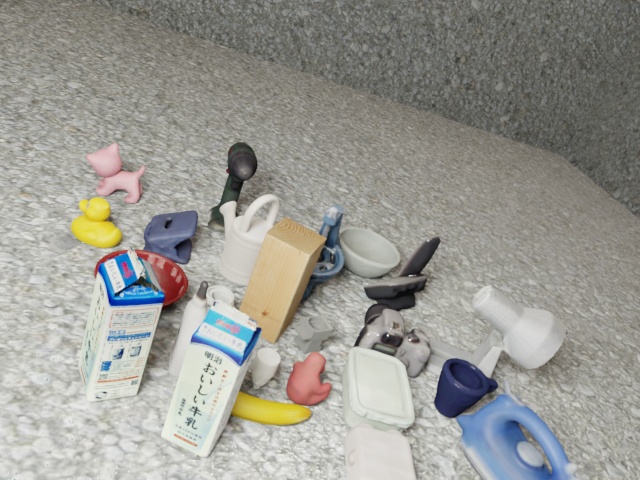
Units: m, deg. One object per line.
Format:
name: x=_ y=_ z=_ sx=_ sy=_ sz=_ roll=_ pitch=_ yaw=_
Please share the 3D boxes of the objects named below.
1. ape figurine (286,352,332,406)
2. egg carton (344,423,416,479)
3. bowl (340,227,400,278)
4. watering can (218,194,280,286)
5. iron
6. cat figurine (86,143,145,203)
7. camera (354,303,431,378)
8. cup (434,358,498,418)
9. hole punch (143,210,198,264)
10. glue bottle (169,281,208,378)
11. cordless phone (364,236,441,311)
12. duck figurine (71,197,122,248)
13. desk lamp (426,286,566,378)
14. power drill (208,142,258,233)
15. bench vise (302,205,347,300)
ape figurine: x=-0.016 y=0.228 z=0.965 sx=0.076 sy=0.092 sz=0.077 roll=-7 pitch=40 yaw=-43
egg carton: x=0.088 y=0.346 z=0.860 sx=0.107 sy=0.069 sz=0.150 roll=17 pitch=28 yaw=-12
bowl: x=0.107 y=0.042 z=1.402 sx=0.167 sy=0.075 sz=0.167 roll=18 pitch=28 yaw=-10
watering can: x=-0.144 y=-0.013 z=1.183 sx=0.172 sy=0.194 sz=0.101 roll=27 pitch=28 yaw=7
iron: x=0.352 y=0.364 z=0.950 sx=0.119 sy=0.141 sz=0.257 roll=0 pitch=35 yaw=-36
cat figurine: x=-0.456 y=-0.156 z=1.283 sx=0.128 sy=0.118 sz=0.067 roll=14 pitch=29 yaw=-17
camera: x=0.145 y=0.185 z=1.150 sx=0.143 sy=0.101 sz=0.136 roll=18 pitch=28 yaw=-9
cup: x=0.266 y=0.286 z=1.071 sx=0.118 sy=0.095 sz=0.091 roll=13 pitch=29 yaw=-18
hole punch: x=-0.306 y=-0.015 z=1.176 sx=0.101 sy=0.091 sz=0.108 roll=14 pitch=29 yaw=-16
glue bottle: x=-0.202 y=0.133 z=0.905 sx=0.037 sy=0.173 sz=0.078 roll=13 pitch=29 yaw=-18
cordless phone: x=0.194 y=0.066 z=1.306 sx=0.148 sy=0.185 sz=0.094 roll=-11 pitch=43 yaw=-47
duck figurine: x=-0.435 y=-0.040 z=1.129 sx=0.104 sy=0.086 sz=0.078 roll=28 pitch=28 yaw=9
desk lamp: x=0.350 y=0.203 z=1.152 sx=0.203 sy=0.213 sz=0.118 roll=23 pitch=28 yaw=1
power drill: x=-0.196 y=-0.123 z=1.321 sx=0.076 sy=0.208 sz=0.229 roll=14 pitch=29 yaw=-16
bench vise: x=0.000 y=0.000 z=1.239 sx=0.121 sy=0.220 sz=0.207 roll=19 pitch=28 yaw=-7
